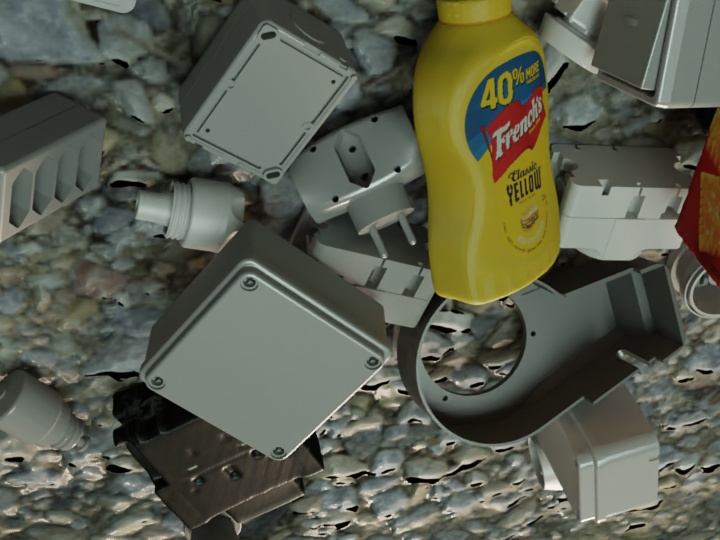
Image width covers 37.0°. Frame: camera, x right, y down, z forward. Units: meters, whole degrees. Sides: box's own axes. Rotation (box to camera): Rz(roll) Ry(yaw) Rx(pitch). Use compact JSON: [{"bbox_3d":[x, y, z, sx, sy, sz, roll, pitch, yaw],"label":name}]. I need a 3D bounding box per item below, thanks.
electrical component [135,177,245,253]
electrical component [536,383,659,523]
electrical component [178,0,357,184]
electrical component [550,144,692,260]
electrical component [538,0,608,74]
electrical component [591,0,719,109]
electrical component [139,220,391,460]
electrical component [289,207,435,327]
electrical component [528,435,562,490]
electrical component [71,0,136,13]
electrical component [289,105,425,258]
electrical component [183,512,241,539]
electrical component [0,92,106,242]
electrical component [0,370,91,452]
[{"bbox_3d":[-0.102,-0.034,0.643,0.062,0.043,0.043,8,125,-18],"label":"electrical component"},{"bbox_3d":[0.167,0.117,0.784,0.057,0.113,0.078,-15,130,-5],"label":"electrical component"},{"bbox_3d":[-0.057,-0.099,0.591,0.062,0.061,0.096,25,118,-30],"label":"electrical component"},{"bbox_3d":[0.165,-0.044,0.695,0.089,0.050,0.055,0,128,-14],"label":"electrical component"},{"bbox_3d":[0.134,-0.146,0.611,0.066,0.048,0.055,24,112,-29],"label":"electrical component"},{"bbox_3d":[0.166,-0.138,0.563,0.061,0.061,0.096,-4,115,-20],"label":"electrical component"},{"bbox_3d":[-0.056,0.044,0.644,0.109,0.056,0.108,34,116,-22],"label":"electrical component"},{"bbox_3d":[0.000,0.000,0.690,0.089,0.050,0.055,13,123,-22],"label":"electrical component"},{"bbox_3d":[0.179,0.155,0.861,0.077,0.044,0.079,-14,130,-2],"label":"electrical component"},{"bbox_3d":[-0.169,-0.185,0.495,0.150,0.061,0.089,10,125,-21],"label":"electrical component"},{"bbox_3d":[0.007,-0.047,0.642,0.077,0.079,0.043,-25,173,7],"label":"electrical component"},{"bbox_3d":[-0.112,0.202,0.821,0.045,0.055,0.045,-7,129,-8],"label":"electrical component"},{"bbox_3d":[-0.195,-0.065,0.583,0.076,0.083,0.047,28,126,14],"label":"electrical component"},{"bbox_3d":[-0.215,0.100,0.724,0.040,0.040,0.078,-36,127,15],"label":"electrical component"}]
